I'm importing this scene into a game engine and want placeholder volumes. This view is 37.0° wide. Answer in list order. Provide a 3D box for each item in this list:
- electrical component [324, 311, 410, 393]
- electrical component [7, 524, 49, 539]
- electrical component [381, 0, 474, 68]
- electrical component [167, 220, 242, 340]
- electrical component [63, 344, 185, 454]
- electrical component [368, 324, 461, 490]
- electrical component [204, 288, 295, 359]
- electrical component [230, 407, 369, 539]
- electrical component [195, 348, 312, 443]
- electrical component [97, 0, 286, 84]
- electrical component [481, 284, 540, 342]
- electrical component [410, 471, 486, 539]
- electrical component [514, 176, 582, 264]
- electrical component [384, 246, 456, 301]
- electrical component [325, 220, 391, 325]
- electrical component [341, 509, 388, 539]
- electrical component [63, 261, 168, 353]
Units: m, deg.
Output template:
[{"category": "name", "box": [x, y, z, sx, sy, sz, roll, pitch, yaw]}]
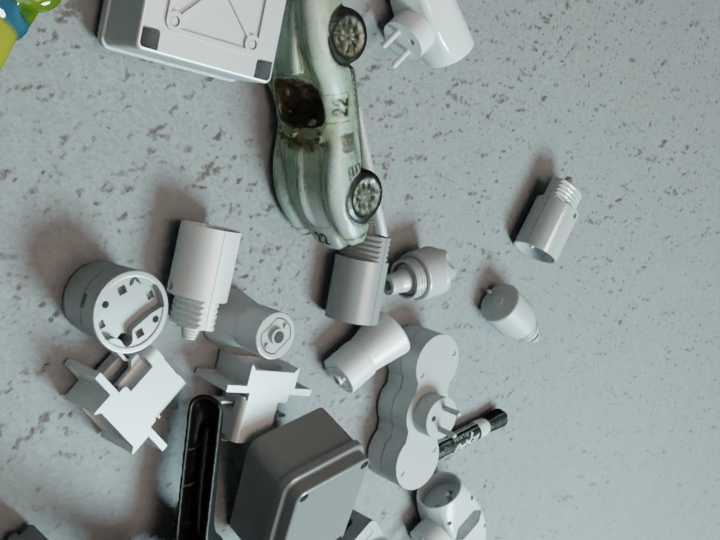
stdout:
[{"category": "electrical component", "box": [0.003, 0.069, 0.882, 0.065, 0.044, 0.044, -40, 125, -22]}, {"category": "electrical component", "box": [-0.195, 0.224, 0.691, 0.057, 0.113, 0.078, -43, 127, -22]}, {"category": "electrical component", "box": [0.045, -0.192, 0.845, 0.079, 0.044, 0.077, -48, 129, -22]}, {"category": "electrical component", "box": [-0.113, 0.009, 0.756, 0.043, 0.043, 0.081, 8, 96, -44]}, {"category": "electrical component", "box": [-0.158, 0.083, 0.735, 0.063, 0.042, 0.081, -50, 130, -23]}, {"category": "electrical component", "box": [0.058, 0.122, 0.923, 0.052, 0.074, 0.138, 6, 97, -43]}, {"category": "electrical component", "box": [-0.079, 0.041, 0.780, 0.044, 0.065, 0.044, -13, 110, -40]}, {"category": "electrical component", "box": [-0.047, 0.171, 0.822, 0.078, 0.057, 0.113, -22, 142, -38]}, {"category": "electrical component", "box": [-0.083, 0.096, 0.809, 0.081, 0.042, 0.063, 10, 96, -43]}, {"category": "electrical component", "box": [-0.104, -0.185, 0.700, 0.109, 0.056, 0.108, 7, 97, -43]}, {"category": "electrical component", "box": [0.145, 0.045, 1.006, 0.078, 0.040, 0.040, 41, 73, -42]}, {"category": "electrical component", "box": [0.073, 0.240, 0.991, 0.079, 0.043, 0.077, -43, 127, -26]}, {"category": "electrical component", "box": [0.181, -0.051, 1.011, 0.043, 0.043, 0.081, 37, 76, -42]}, {"category": "electrical component", "box": [0.046, 0.006, 0.901, 0.062, 0.043, 0.043, -17, 113, -37]}, {"category": "electrical component", "box": [0.000, 0.000, 0.857, 0.043, 0.043, 0.081, 4, 98, -43]}, {"category": "electrical component", "box": [0.000, 0.301, 0.928, 0.105, 0.060, 0.186, -45, 128, -24]}, {"category": "electrical component", "box": [-0.163, 0.023, 0.710, 0.055, 0.047, 0.055, -13, 110, -40]}]
